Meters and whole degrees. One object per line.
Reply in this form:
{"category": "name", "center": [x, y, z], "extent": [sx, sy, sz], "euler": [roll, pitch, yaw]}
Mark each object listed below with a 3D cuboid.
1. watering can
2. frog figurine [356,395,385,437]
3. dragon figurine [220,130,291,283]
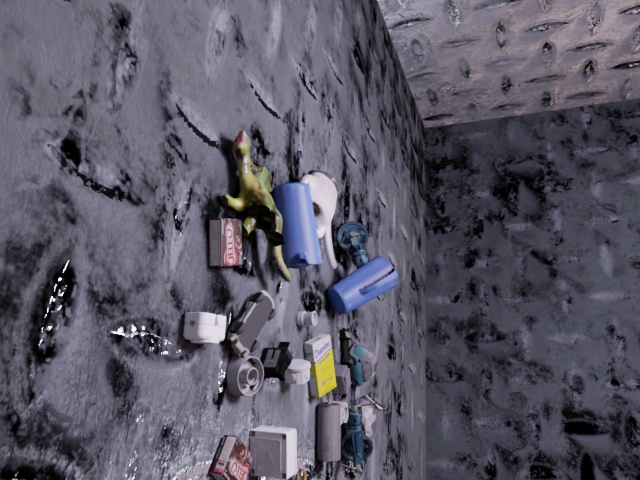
{"category": "watering can", "center": [0.005, -0.086, 1.707], "extent": [0.104, 0.340, 0.230], "euler": [-6, 41, 22]}
{"category": "frog figurine", "center": [0.164, 0.684, 1.972], "extent": [0.123, 0.160, 0.136], "euler": [38, -8, 3]}
{"category": "dragon figurine", "center": [-0.145, -0.100, 1.359], "extent": [0.122, 0.401, 0.249], "euler": [-9, 40, 15]}
